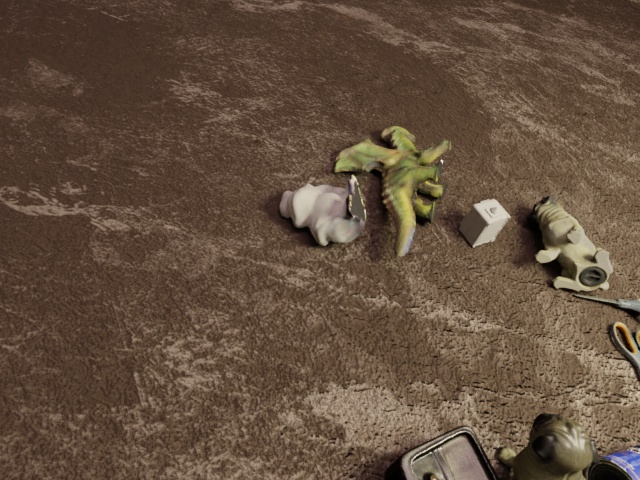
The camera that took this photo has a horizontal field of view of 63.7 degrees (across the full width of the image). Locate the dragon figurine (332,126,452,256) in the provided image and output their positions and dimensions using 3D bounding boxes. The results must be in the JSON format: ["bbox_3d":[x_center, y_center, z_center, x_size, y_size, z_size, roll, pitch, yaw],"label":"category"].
[{"bbox_3d":[0.142,-0.135,1.109,0.244,0.119,0.419,16,44,22],"label":"dragon figurine"}]

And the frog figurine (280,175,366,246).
[{"bbox_3d":[0.003,-0.050,0.996,0.159,0.120,0.140,-13,56,21],"label":"frog figurine"}]
